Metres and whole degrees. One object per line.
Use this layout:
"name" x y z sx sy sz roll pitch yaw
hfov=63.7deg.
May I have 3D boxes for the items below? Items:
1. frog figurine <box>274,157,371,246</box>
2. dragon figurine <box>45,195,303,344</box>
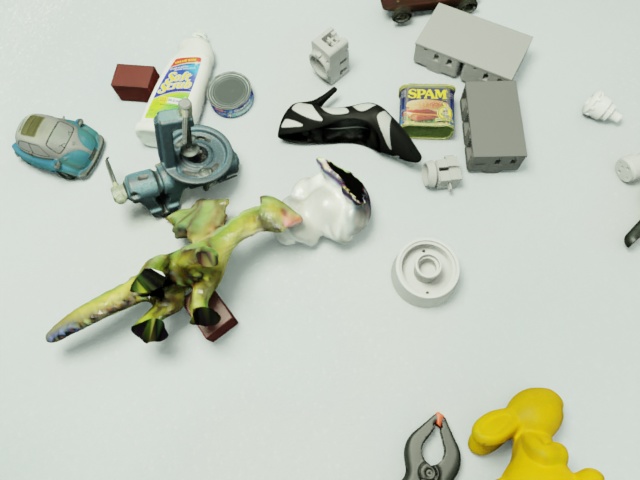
"frog figurine" 0.003 -0.043 0.860 0.138 0.124 0.157 44 114 9
"dragon figurine" -0.225 0.024 0.817 0.409 0.120 0.248 -15 33 13
